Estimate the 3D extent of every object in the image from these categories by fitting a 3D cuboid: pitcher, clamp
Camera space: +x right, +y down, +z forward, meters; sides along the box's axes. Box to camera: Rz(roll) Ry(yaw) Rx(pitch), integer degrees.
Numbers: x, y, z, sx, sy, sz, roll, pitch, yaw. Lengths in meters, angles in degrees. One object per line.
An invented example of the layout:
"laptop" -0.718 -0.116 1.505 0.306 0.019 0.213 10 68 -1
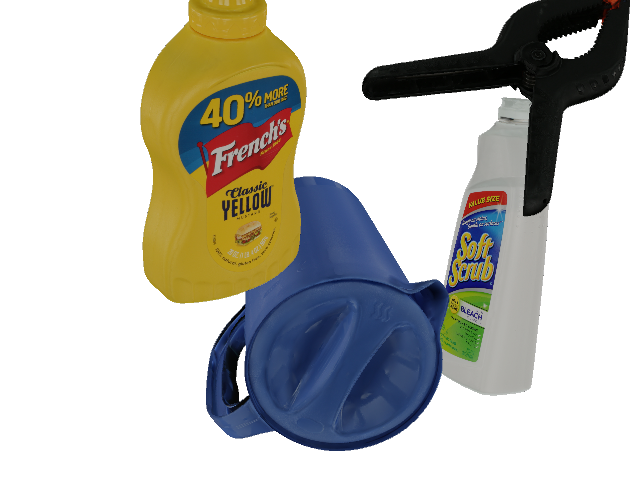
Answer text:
"pitcher" -0.007 0.045 0.811 0.149 0.145 0.243 7 22 -10
"clamp" 0.158 -0.113 0.768 0.209 0.165 0.036 -32 -29 -18

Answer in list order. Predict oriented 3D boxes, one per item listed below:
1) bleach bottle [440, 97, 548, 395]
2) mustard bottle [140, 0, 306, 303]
"bleach bottle" 0.152 0.001 0.931 0.068 0.251 0.103 -2 14 -28
"mustard bottle" -0.053 -0.061 0.592 0.096 0.192 0.058 -19 40 -31
